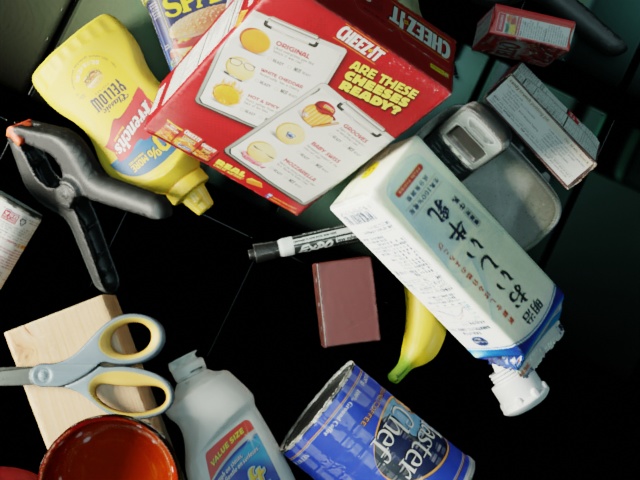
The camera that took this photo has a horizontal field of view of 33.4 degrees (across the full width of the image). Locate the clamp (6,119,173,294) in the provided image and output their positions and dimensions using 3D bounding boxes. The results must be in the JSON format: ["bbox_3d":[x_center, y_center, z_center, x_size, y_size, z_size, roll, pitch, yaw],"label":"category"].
[{"bbox_3d":[-0.216,-0.035,0.952,0.171,0.039,0.120,39,117,14],"label":"clamp"}]

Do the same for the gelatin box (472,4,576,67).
[{"bbox_3d":[0.181,-0.183,0.964,0.073,0.089,0.030,13,89,-2],"label":"gelatin box"}]

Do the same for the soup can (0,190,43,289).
[{"bbox_3d":[-0.299,0.006,0.941,0.068,0.068,0.102,30,86,-2],"label":"soup can"}]

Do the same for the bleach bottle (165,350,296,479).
[{"bbox_3d":[-0.075,0.220,0.946,0.102,0.068,0.251,-26,88,-14],"label":"bleach bottle"}]

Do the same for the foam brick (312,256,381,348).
[{"bbox_3d":[0.023,0.055,0.963,0.051,0.053,0.078,-6,88,-3],"label":"foam brick"}]

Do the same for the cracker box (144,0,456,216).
[{"bbox_3d":[-0.019,-0.126,0.873,0.164,0.214,0.072,29,49,-22],"label":"cracker box"}]

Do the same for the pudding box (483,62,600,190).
[{"bbox_3d":[0.200,-0.105,0.959,0.113,0.090,0.039,45,114,1],"label":"pudding box"}]

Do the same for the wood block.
[{"bbox_3d":[-0.188,0.160,0.930,0.091,0.090,0.206,-21,88,-4],"label":"wood block"}]

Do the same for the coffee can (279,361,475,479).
[{"bbox_3d":[0.050,0.189,0.934,0.140,0.103,0.103,39,86,-1],"label":"coffee can"}]

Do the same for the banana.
[{"bbox_3d":[0.082,0.028,0.966,0.069,0.037,0.198,0,79,-46],"label":"banana"}]

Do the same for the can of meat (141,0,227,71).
[{"bbox_3d":[-0.099,-0.194,0.967,0.102,0.057,0.084,-20,91,-4],"label":"can of meat"}]

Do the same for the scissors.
[{"bbox_3d":[-0.214,0.094,0.878,0.201,0.016,0.096,14,84,-3],"label":"scissors"}]

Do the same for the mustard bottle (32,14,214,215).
[{"bbox_3d":[-0.163,-0.101,0.957,0.096,0.058,0.191,-40,91,3],"label":"mustard bottle"}]

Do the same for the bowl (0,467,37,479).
[{"bbox_3d":[-0.243,0.256,0.904,0.055,0.162,0.162,-18,88,-28],"label":"bowl"}]

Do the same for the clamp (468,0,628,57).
[{"bbox_3d":[0.196,-0.250,0.993,0.210,0.036,0.164,-2,86,-3],"label":"clamp"}]

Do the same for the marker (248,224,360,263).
[{"bbox_3d":[-0.006,0.001,0.981,0.121,0.020,0.020,-12,88,-4],"label":"marker"}]
